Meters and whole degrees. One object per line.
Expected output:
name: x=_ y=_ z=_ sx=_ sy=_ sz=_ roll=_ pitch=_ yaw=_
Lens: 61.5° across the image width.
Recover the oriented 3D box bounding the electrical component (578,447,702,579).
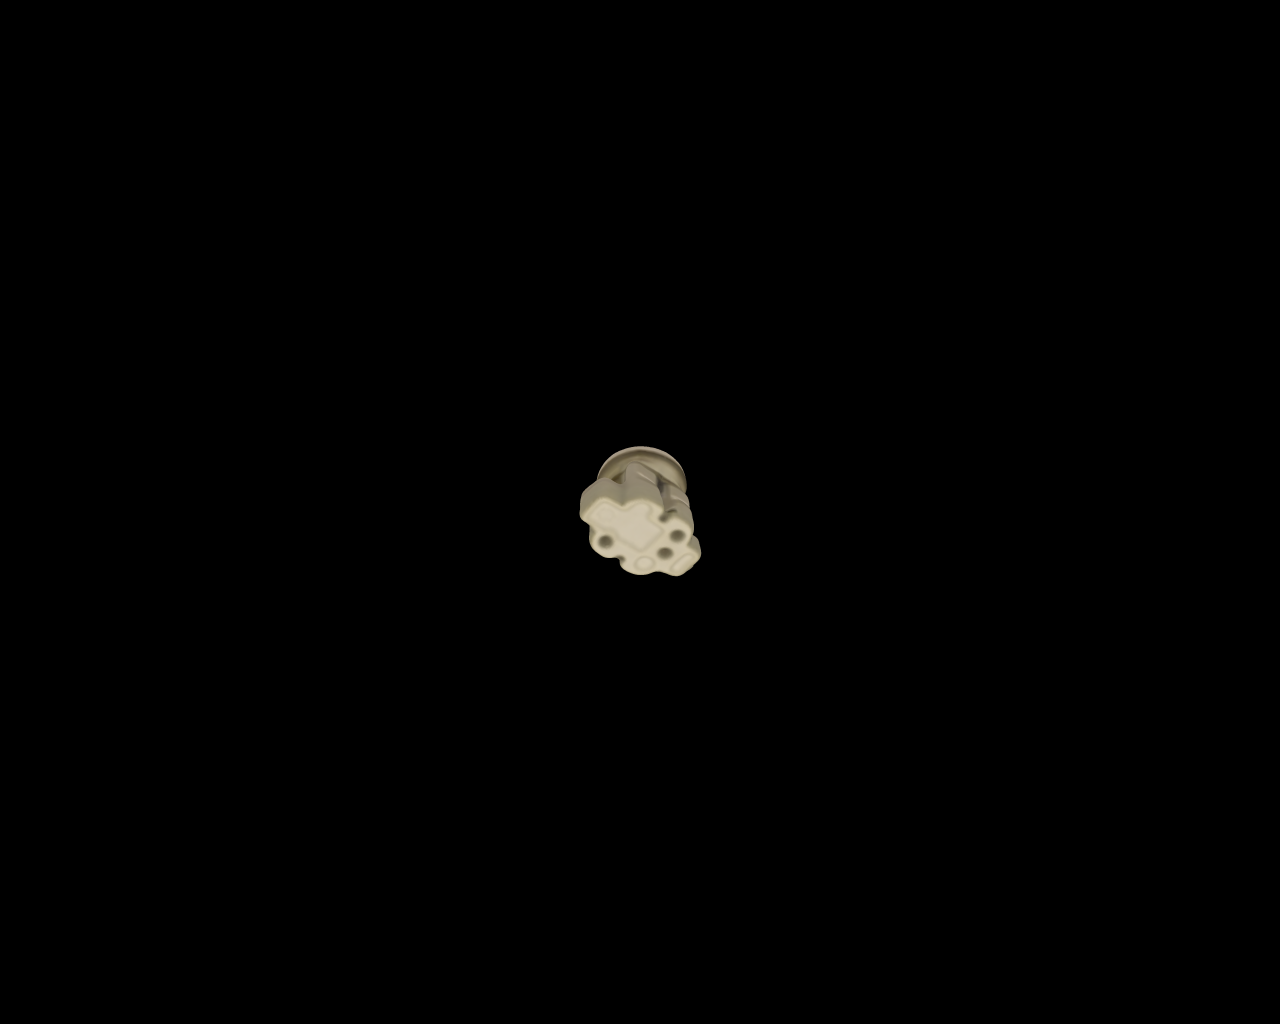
electrical component: x=0.001 y=-0.003 z=0.650 sx=0.078 sy=0.057 sz=0.058 roll=33 pitch=-58 yaw=-24
